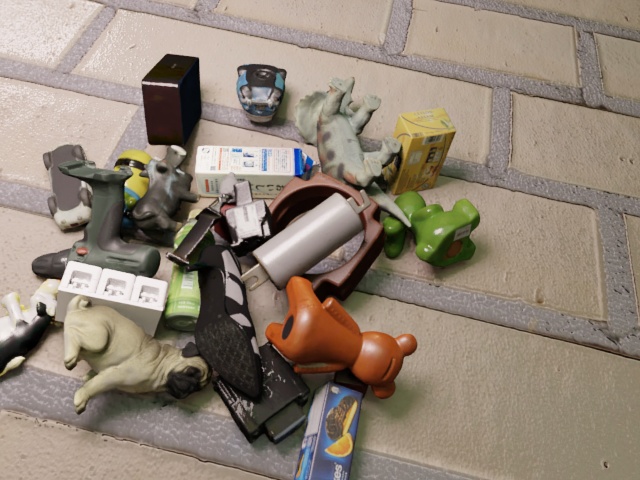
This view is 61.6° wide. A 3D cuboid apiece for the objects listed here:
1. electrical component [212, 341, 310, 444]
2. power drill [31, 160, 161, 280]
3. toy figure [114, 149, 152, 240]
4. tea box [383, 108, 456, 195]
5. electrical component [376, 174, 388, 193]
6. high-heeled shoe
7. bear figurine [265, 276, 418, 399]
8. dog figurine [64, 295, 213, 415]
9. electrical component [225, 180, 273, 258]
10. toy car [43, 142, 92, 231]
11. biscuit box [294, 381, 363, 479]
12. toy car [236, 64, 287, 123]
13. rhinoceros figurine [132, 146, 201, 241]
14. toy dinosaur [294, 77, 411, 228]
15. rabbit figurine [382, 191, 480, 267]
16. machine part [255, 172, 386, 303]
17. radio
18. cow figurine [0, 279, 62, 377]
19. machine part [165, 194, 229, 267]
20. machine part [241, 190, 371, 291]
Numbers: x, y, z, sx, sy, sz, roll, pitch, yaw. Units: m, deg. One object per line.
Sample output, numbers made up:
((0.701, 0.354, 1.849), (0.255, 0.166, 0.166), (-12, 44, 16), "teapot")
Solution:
((-0.082, 0.237, 0.817), (0.115, 0.058, 0.134), (-33, 64, -23), "electrical component")
((-0.377, -0.022, 0.874), (0.232, 0.207, 0.086), (8, 11, 11), "power drill")
((-0.356, -0.086, 0.989), (0.082, 0.089, 0.180), (15, 55, 3), "toy figure")
((0.192, -0.171, 1.059), (0.098, 0.169, 0.068), (-10, 59, -15), "tea box")
((0.107, -0.114, 1.100), (0.063, 0.021, 0.094), (-3, 56, -9), "electrical component")
((-0.134, 0.120, 0.846), (0.086, 0.145, 0.248), (-29, 82, 17), "high-heeled shoe")
((0.034, 0.149, 0.806), (0.196, 0.120, 0.132), (20, 8, -21), "bear figurine")
((-0.264, 0.155, 0.794), (0.191, 0.172, 0.121), (-9, 20, -13), "dog figurine")
((-0.122, -0.037, 0.909), (0.075, 0.047, 0.119), (-18, 62, 1), "electrical component")
((-0.473, -0.107, 1.014), (0.073, 0.056, 0.202), (-17, 58, -10), "toy car")
((0.008, 0.311, 0.766), (0.063, 0.059, 0.203), (23, 55, -13), "biscuit box")
((-0.127, -0.308, 1.158), (0.109, 0.102, 0.162), (1, 45, -8), "toy car")
((-0.282, -0.089, 0.972), (0.112, 0.073, 0.190), (42, 44, -31), "rhinoceros figurine")
((0.053, -0.168, 1.054), (0.131, 0.192, 0.405), (-1, 65, -27), "toy dinosaur")
((0.189, -0.022, 1.011), (0.159, 0.121, 0.170), (-28, 45, -15), "rabbit figurine")
((-0.002, -0.003, 0.947), (0.202, 0.087, 0.201), (30, 72, 23), "machine part")
((-0.288, -0.279, 1.066), (0.073, 0.131, 0.230), (3, 31, -3), "radio")
((-0.464, 0.135, 0.839), (0.167, 0.068, 0.098), (-38, 72, -23), "cow figurine")
((-0.201, -0.015, 0.887), (0.039, 0.084, 0.139), (43, 59, -19), "machine part")
((-0.018, 0.003, 0.857), (0.243, 0.079, 0.079), (-36, 65, -10), "machine part")
